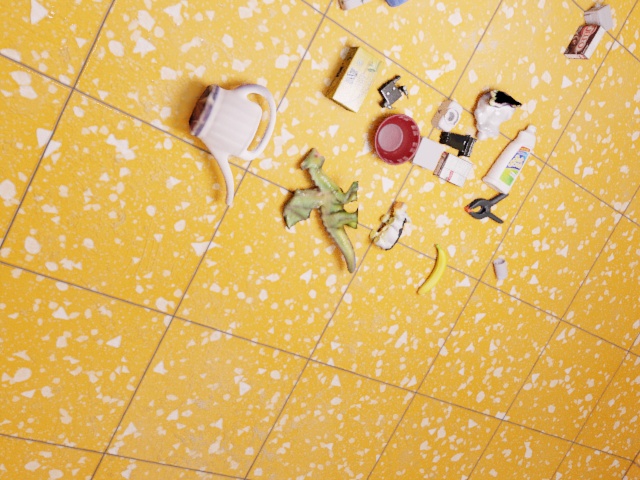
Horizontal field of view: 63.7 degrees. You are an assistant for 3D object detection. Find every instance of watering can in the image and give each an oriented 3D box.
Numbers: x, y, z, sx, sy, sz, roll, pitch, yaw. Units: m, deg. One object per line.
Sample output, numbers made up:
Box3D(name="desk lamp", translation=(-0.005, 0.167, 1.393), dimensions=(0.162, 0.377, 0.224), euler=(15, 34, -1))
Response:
Box3D(name="watering can", translation=(-0.259, -0.281, 1.425), dimensions=(0.223, 0.105, 0.346), euler=(23, 97, -25))

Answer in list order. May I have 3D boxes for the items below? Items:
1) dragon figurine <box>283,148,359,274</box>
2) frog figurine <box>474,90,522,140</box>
Box3D(name="dragon figurine", translation=(0.005, -0.081, 1.612), dimensions=(0.243, 0.124, 0.405), euler=(0, 105, -3))
Box3D(name="frog figurine", translation=(0.577, -0.415, 1.724), dimensions=(0.138, 0.125, 0.156), euler=(-16, 149, -24))
